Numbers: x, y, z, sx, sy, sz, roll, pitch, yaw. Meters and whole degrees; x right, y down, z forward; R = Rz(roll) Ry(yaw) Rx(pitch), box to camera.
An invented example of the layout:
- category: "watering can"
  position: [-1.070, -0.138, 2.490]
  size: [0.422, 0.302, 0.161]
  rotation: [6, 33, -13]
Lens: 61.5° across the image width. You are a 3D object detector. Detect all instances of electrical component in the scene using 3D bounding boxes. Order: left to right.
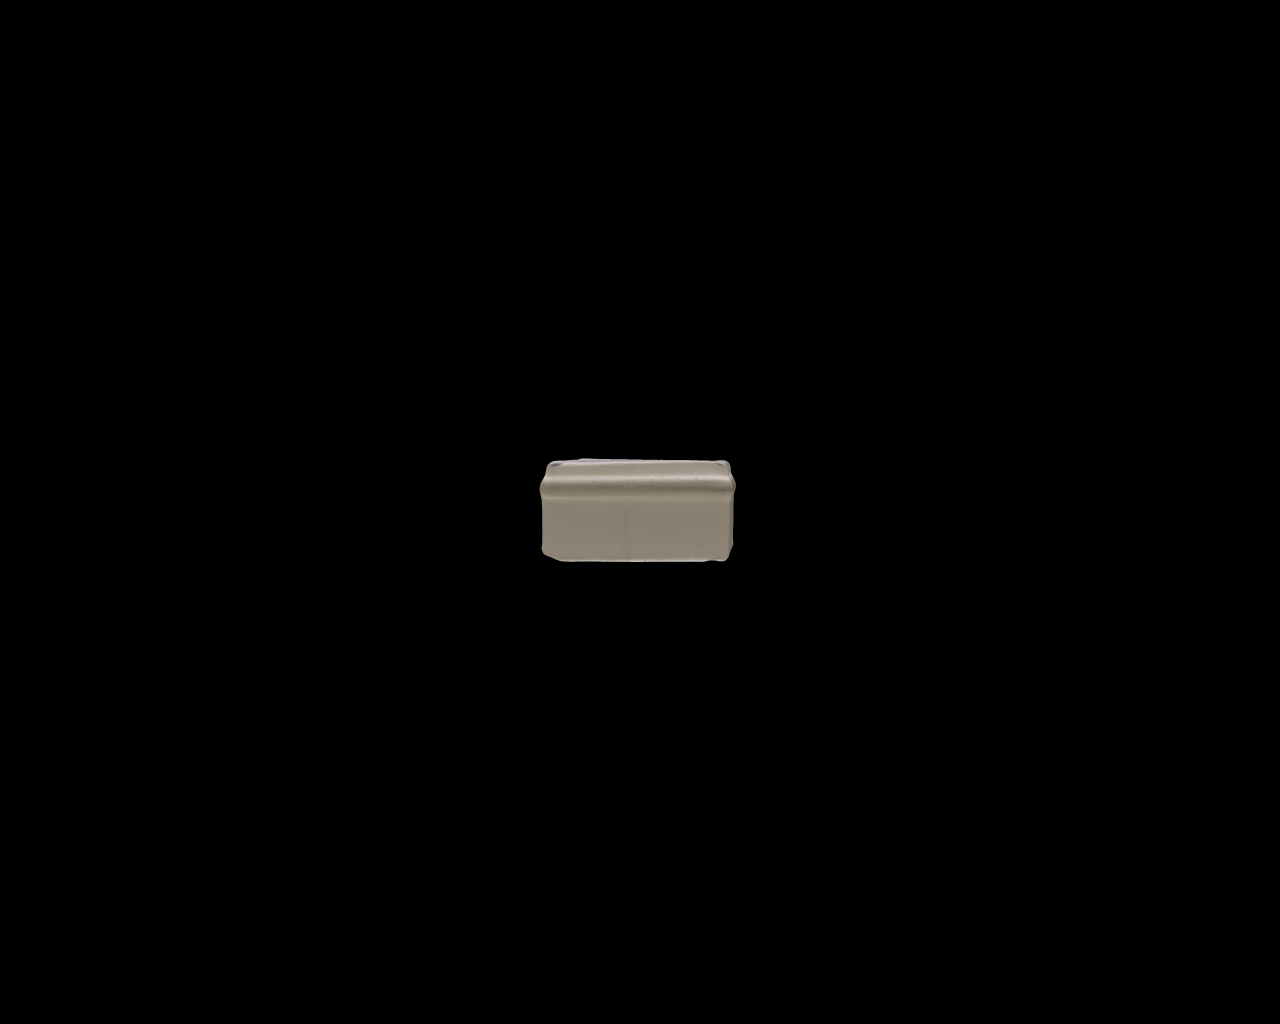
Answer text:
- category: "electrical component"
  position: [0.001, -0.003, 0.650]
  size: [0.113, 0.057, 0.078]
  rotation: [0, 4, 7]
